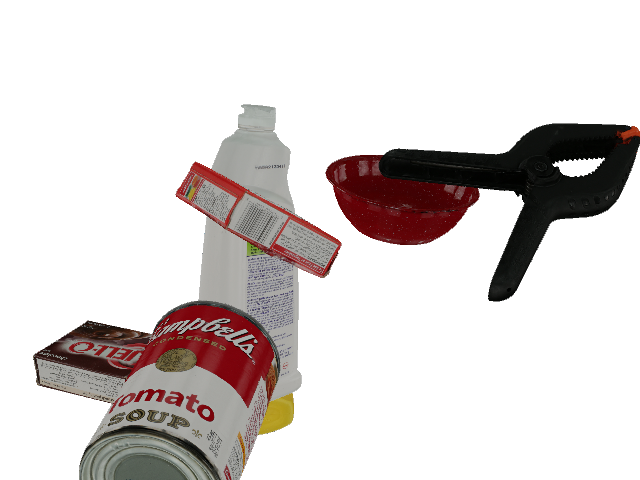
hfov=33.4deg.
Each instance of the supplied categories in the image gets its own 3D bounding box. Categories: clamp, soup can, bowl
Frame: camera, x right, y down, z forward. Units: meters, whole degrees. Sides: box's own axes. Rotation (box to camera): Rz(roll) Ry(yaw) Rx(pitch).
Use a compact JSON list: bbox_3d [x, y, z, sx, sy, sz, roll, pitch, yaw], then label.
[{"bbox_3d":[0.172,-0.037,0.839,0.209,0.165,0.036,-17,-39,-15],"label":"clamp"},{"bbox_3d":[-0.063,0.083,0.496,0.068,0.068,0.102,0,29,13],"label":"soup can"},{"bbox_3d":[0.083,-0.038,1.118,0.162,0.055,0.162,6,23,-3],"label":"bowl"}]

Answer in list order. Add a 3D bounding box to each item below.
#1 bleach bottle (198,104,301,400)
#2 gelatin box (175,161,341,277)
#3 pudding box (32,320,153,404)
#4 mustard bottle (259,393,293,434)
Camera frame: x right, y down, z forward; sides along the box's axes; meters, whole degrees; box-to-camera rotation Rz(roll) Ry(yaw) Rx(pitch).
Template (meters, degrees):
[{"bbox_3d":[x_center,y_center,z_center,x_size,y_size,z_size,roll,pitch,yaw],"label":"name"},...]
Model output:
[{"bbox_3d":[-0.056,0.011,0.911,0.068,0.251,0.102,12,14,34],"label":"bleach bottle"},{"bbox_3d":[-0.040,-0.013,0.695,0.089,0.030,0.073,28,2,-38],"label":"gelatin box"},{"bbox_3d":[-0.210,0.120,1.051,0.114,0.039,0.089,7,20,24],"label":"pudding box"},{"bbox_3d":[-0.088,0.146,1.244,0.096,0.058,0.191,-5,30,-6],"label":"mustard bottle"}]
